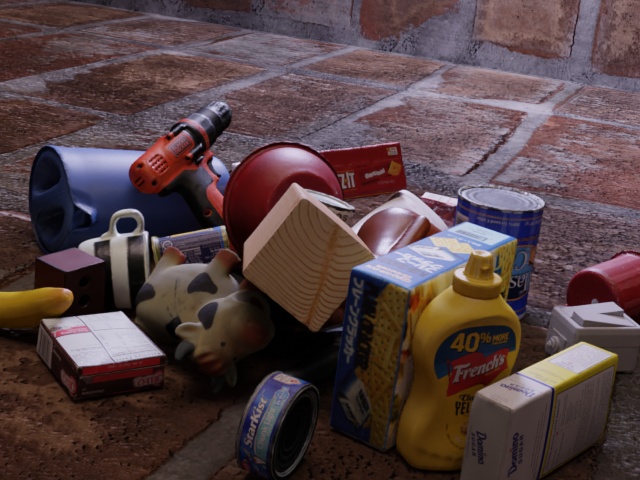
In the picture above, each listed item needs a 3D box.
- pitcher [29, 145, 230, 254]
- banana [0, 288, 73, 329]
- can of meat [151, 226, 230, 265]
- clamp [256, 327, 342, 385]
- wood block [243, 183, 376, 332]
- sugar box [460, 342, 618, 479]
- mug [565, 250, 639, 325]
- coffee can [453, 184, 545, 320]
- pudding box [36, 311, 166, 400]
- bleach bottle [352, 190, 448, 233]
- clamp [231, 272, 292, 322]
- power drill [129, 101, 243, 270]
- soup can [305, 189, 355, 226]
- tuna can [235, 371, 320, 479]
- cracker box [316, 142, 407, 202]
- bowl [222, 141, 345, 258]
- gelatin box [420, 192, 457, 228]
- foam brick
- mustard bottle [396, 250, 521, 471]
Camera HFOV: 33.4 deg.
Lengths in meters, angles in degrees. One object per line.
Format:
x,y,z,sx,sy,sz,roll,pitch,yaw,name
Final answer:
-0.243,-0.058,1.365,0.242,0.145,0.149,-3,65,-36,pitcher
-0.334,0.061,1.077,0.198,0.069,0.037,10,53,14,banana
-0.146,0.016,1.221,0.084,0.057,0.102,-11,2,-6,can of meat
0.008,0.111,1.085,0.209,0.036,0.165,-4,16,-34,clamp
-0.015,0.011,1.050,0.090,0.091,0.206,40,3,-7,wood block
0.192,0.156,0.927,0.175,0.093,0.048,-12,25,-44,sugar box
0.338,0.068,1.261,0.081,0.093,0.117,-14,-4,-36,mug
0.204,0.015,1.268,0.103,0.140,0.103,6,18,-2,coffee can
-0.210,0.108,1.020,0.089,0.039,0.114,-4,23,-33,pudding box
0.068,0.011,1.332,0.103,0.068,0.250,42,32,15,bleach bottle
-0.053,0.065,1.178,0.120,0.039,0.171,0,10,-4,clamp
-0.124,-0.070,1.332,0.187,0.057,0.184,47,50,-5,power drill
-0.008,0.001,1.194,0.068,0.102,0.068,19,10,-4,soup can
-0.033,0.153,0.873,0.034,0.086,0.086,17,21,22,tuna can
-0.014,-0.073,1.444,0.163,0.072,0.214,-11,-1,-40,cracker box
-0.032,-0.037,1.268,0.161,0.162,0.055,-3,7,-25,bowl
0.178,-0.020,1.469,0.089,0.073,0.030,13,21,17,gelatin box
-0.258,0.055,1.100,0.051,0.078,0.052,22,26,35,foam brick
0.123,0.100,0.911,0.096,0.192,0.058,-1,20,-22,mustard bottle
